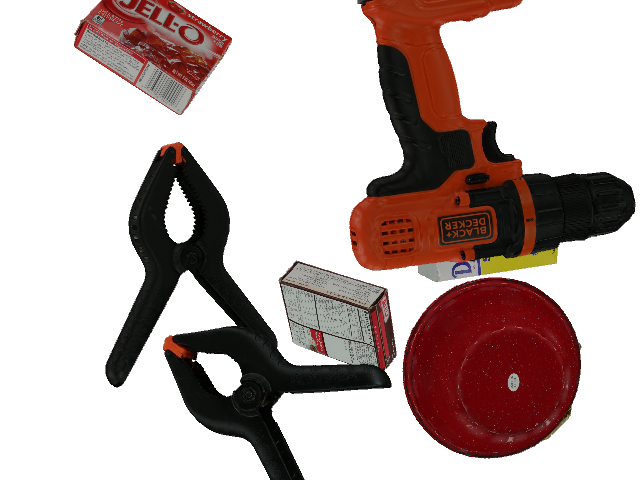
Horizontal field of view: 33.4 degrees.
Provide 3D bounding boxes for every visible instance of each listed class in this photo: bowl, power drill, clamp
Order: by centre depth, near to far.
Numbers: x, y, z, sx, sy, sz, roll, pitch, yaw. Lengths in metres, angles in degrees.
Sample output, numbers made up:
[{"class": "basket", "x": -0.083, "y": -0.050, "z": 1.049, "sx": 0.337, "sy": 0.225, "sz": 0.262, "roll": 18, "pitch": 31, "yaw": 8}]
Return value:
[{"class": "power drill", "x": 0.102, "y": -0.080, "z": 0.662, "sx": 0.184, "sy": 0.188, "sz": 0.057, "roll": -8, "pitch": 7, "yaw": -9}, {"class": "clamp", "x": -0.044, "y": 0.123, "z": 0.768, "sx": 0.172, "sy": 0.120, "sz": 0.039, "roll": 18, "pitch": -10, "yaw": 24}, {"class": "bowl", "x": 0.154, "y": 0.115, "z": 0.910, "sx": 0.162, "sy": 0.162, "sz": 0.055, "roll": 0, "pitch": 5, "yaw": -8}, {"class": "clamp", "x": -0.112, "y": 0.020, "z": 0.945, "sx": 0.164, "sy": 0.210, "sz": 0.036, "roll": 0, "pitch": -1, "yaw": -33}]

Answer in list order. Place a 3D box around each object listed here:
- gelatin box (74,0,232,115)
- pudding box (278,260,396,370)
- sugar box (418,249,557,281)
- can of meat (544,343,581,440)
[{"class": "gelatin box", "x": -0.115, "y": -0.138, "z": 0.740, "sx": 0.089, "sy": 0.073, "sz": 0.030, "roll": 33, "pitch": -47, "yaw": -7}, {"class": "pudding box", "x": 0.018, "y": 0.077, "z": 1.072, "sx": 0.114, "sy": 0.090, "sz": 0.039, "roll": 15, "pitch": 43, "yaw": 30}, {"class": "sugar box", "x": 0.201, "y": -0.009, "z": 1.255, "sx": 0.175, "sy": 0.093, "sz": 0.048, "roll": -9, "pitch": 19, "yaw": -28}, {"class": "can of meat", "x": 0.234, "y": 0.156, "z": 1.136, "sx": 0.058, "sy": 0.084, "sz": 0.101, "roll": 12, "pitch": 18, "yaw": 32}]
